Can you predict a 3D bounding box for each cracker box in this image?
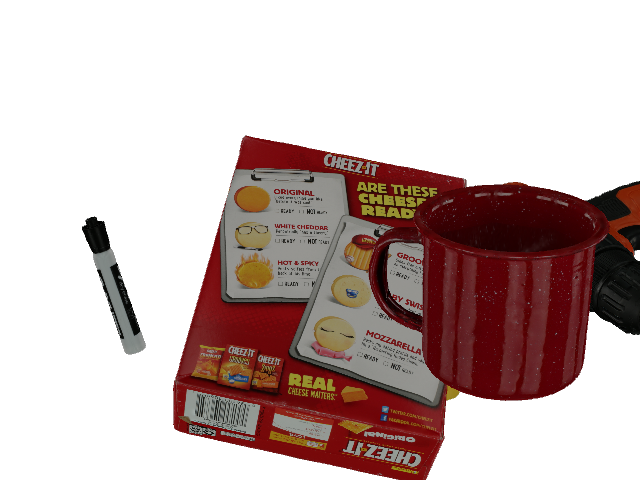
[{"bbox_3d":[0.005,0.040,0.711,0.164,0.213,0.072,11,-40,0],"label":"cracker box"}]

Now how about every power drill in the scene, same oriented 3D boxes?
[{"bbox_3d":[0.230,-0.005,0.735,0.187,0.057,0.185,-11,29,-19],"label":"power drill"}]

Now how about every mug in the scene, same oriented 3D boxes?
[{"bbox_3d":[0.080,0.024,0.532,0.117,0.081,0.093,6,24,17],"label":"mug"}]

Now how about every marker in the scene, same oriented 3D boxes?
[{"bbox_3d":[-0.172,0.037,0.886,0.020,0.121,0.020,-14,18,4],"label":"marker"}]

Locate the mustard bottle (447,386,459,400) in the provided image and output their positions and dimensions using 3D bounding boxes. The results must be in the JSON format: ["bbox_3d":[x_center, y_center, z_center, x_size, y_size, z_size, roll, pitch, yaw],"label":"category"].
[{"bbox_3d":[0.118,0.102,1.291,0.096,0.192,0.058,-3,21,6],"label":"mustard bottle"}]
